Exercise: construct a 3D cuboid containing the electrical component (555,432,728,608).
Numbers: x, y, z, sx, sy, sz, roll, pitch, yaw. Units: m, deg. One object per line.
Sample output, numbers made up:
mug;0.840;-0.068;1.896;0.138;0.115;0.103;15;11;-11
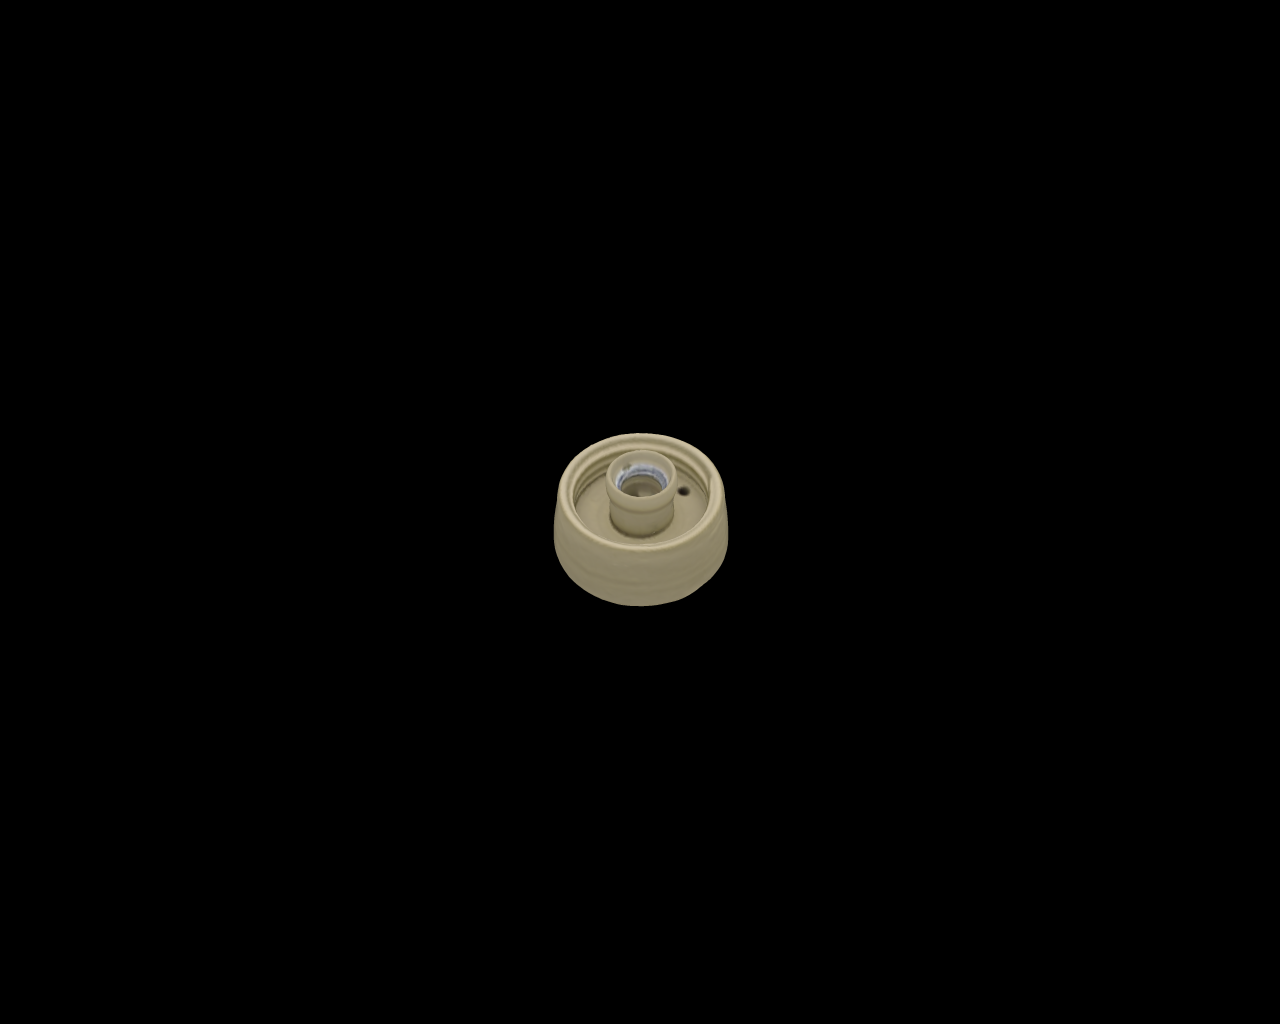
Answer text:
electrical component;0.001;-0.003;0.650;0.108;0.108;0.060;0;-43;0
